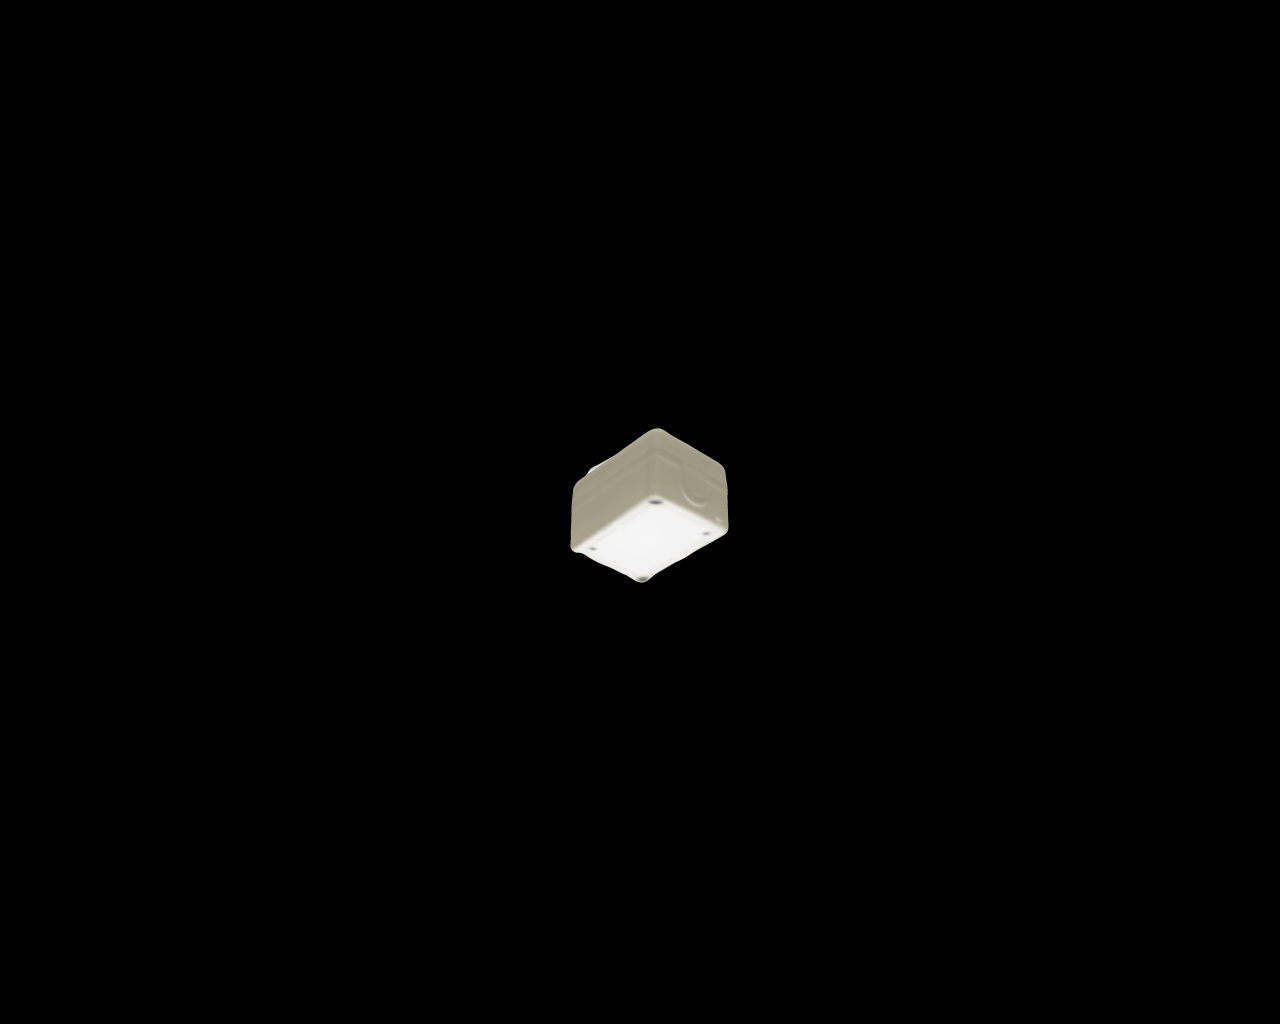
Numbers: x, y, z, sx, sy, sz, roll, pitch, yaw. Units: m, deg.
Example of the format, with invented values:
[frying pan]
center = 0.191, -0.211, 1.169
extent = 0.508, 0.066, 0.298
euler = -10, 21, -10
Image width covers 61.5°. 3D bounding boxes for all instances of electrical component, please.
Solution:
[electrical component]
center = 0.001, -0.003, 0.650
extent = 0.061, 0.061, 0.096
euler = 27, -44, -33
